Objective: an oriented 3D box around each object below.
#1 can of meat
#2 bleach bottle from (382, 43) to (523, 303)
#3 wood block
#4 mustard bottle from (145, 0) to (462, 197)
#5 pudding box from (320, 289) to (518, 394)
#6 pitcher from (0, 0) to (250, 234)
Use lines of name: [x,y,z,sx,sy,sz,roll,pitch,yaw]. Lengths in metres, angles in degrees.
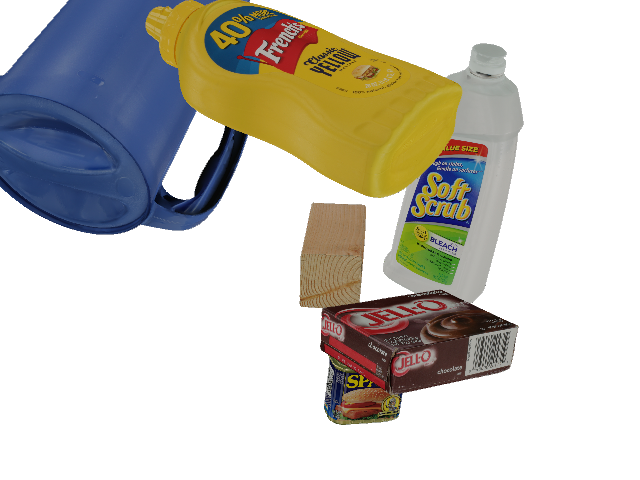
can of meat: [0.057,0.185,1.361,0.102,0.084,0.057,-1,24,-17]
bleach bottle: [0.124,-0.062,0.977,0.103,0.251,0.068,27,40,27]
wood block: [0.022,0.021,1.652,0.091,0.090,0.206,3,24,3]
mustard bottle: [-0.022,-0.093,0.611,0.192,0.058,0.096,27,43,23]
pudding box: [0.069,0.070,0.765,0.113,0.039,0.090,-5,18,-32]
pitcher: [-0.130,-0.126,0.782,0.145,0.242,0.149,3,-41,26]
